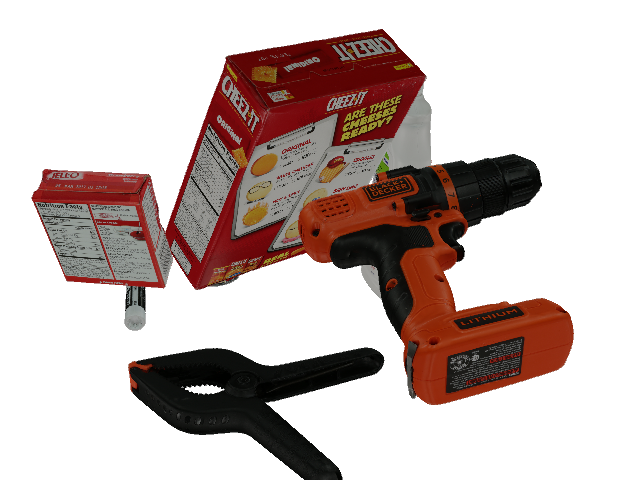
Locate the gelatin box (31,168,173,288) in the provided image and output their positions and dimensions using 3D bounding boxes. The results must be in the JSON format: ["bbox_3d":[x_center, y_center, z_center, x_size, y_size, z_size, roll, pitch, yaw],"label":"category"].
[{"bbox_3d":[-0.144,-0.008,0.716,0.073,0.030,0.089,3,-41,9],"label":"gelatin box"}]

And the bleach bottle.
[{"bbox_3d":[0.094,-0.063,1.223,0.068,0.251,0.103,-3,23,-16],"label":"bleach bottle"}]

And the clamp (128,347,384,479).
[{"bbox_3d":[-0.054,0.124,0.880,0.210,0.036,0.164,12,32,18],"label":"clamp"}]

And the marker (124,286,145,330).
[{"bbox_3d":[-0.176,0.041,1.018,0.020,0.020,0.121,0,34,-9],"label":"marker"}]

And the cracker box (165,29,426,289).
[{"bbox_3d":[-0.028,-0.068,0.895,0.163,0.072,0.214,-18,-31,-36],"label":"cracker box"}]

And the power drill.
[{"bbox_3d":[0.095,0.016,0.723,0.184,0.057,0.188,-16,40,-10],"label":"power drill"}]

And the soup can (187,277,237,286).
[{"bbox_3d":[-0.135,-0.003,1.323,0.068,0.102,0.068,0,26,0],"label":"soup can"}]
